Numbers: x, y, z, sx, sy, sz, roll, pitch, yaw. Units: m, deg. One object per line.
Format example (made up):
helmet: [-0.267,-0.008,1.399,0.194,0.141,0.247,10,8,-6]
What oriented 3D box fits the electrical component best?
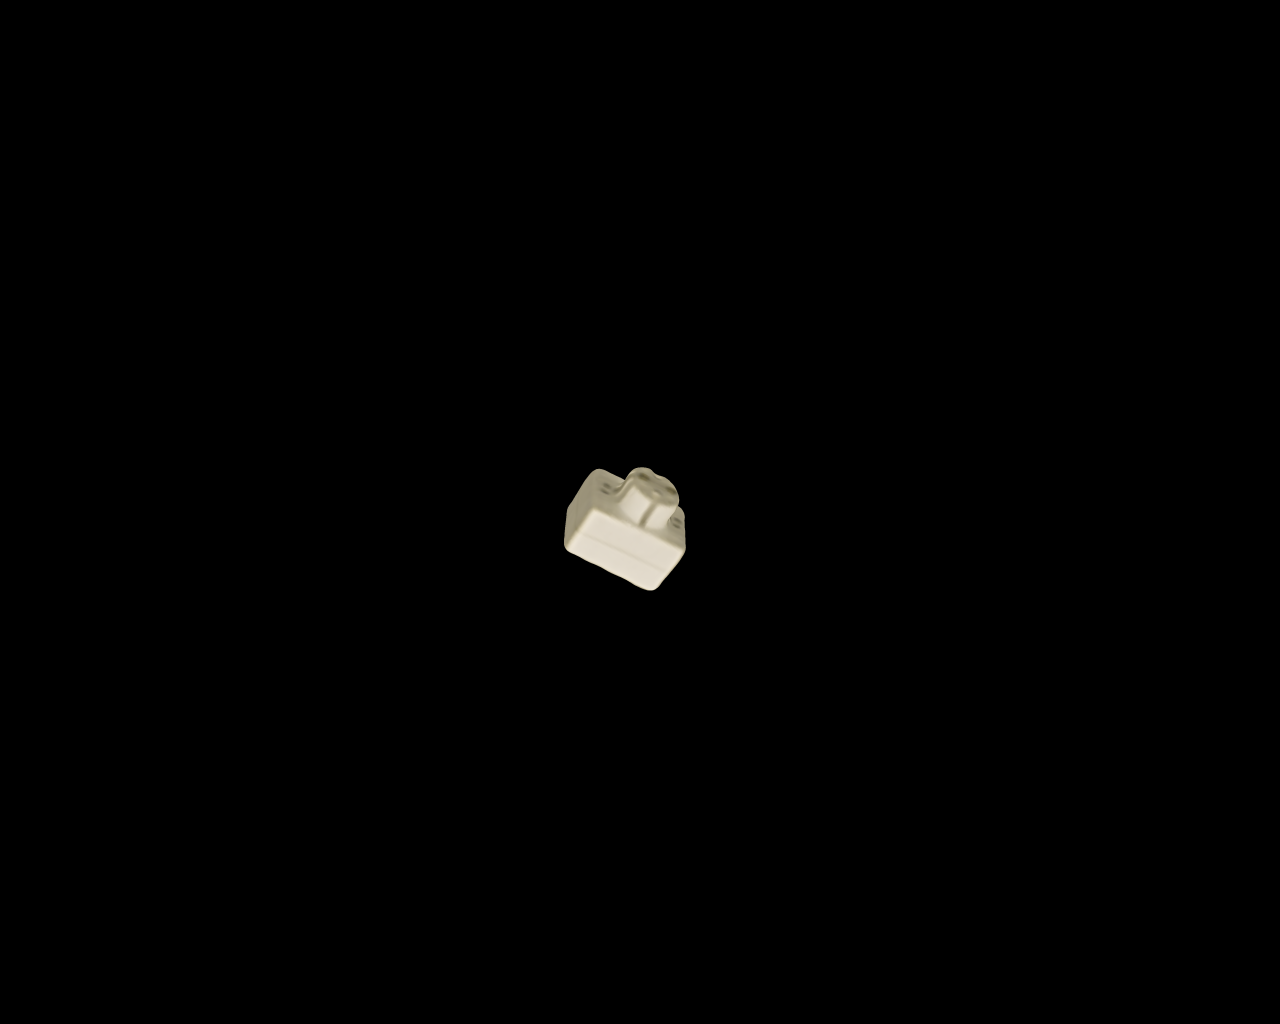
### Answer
electrical component: [0.001,-0.003,0.650,0.066,0.076,0.047,26,30,-17]
